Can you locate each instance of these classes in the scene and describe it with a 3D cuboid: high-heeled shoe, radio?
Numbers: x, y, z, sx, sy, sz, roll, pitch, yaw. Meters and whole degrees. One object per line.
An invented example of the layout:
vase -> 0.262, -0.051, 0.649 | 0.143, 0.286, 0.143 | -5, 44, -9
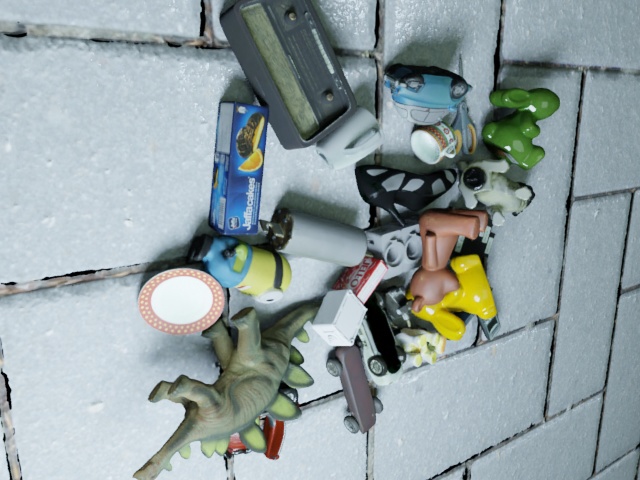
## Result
high-heeled shoe -> 0.170, -0.124, 1.054 | 0.145, 0.086, 0.249 | 52, 50, -1
radio -> -0.043, -0.267, 0.832 | 0.131, 0.073, 0.229 | -36, 112, -23

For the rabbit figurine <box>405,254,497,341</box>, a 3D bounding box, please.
rabbit figurine -> 0.268, 0.127, 1.121 | 0.173, 0.121, 0.162 | -12, 72, 6

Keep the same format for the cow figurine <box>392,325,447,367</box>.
cow figurine -> 0.203, 0.219, 1.140 | 0.167, 0.098, 0.068 | 12, 90, -55

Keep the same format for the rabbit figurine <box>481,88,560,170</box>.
rabbit figurine -> 0.431, -0.261, 1.158 | 0.159, 0.121, 0.170 | 38, 93, -14

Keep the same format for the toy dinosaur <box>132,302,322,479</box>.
toy dinosaur -> -0.109, 0.212, 0.876 | 0.471, 0.105, 0.198 | -45, 110, -38

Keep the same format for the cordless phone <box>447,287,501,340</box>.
cordless phone -> 0.349, 0.192, 1.233 | 0.146, 0.089, 0.184 | -47, 127, -17

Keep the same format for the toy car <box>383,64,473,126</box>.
toy car -> 0.194, -0.266, 1.000 | 0.162, 0.109, 0.102 | -5, 122, -25

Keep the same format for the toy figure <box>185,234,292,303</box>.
toy figure -> -0.123, 0.041, 0.866 | 0.180, 0.082, 0.089 | 32, 86, -33

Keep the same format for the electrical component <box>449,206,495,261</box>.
electrical component -> 0.323, -0.003, 1.179 | 0.134, 0.058, 0.114 | 17, 94, -36

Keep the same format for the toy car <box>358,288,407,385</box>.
toy car -> 0.107, 0.181, 1.048 | 0.073, 0.056, 0.201 | -18, 86, -40

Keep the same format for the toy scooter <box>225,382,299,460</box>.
toy scooter -> -0.114, 0.334, 0.946 | 0.184, 0.075, 0.135 | -3, 98, -38

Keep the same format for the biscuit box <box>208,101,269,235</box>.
biscuit box -> -0.127, -0.110, 0.838 | 0.063, 0.059, 0.202 | 0, 102, -35

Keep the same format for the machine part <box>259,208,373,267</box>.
machine part -> -0.002, -0.003, 0.942 | 0.243, 0.079, 0.079 | 13, 94, -35

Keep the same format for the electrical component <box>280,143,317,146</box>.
electrical component -> -0.045, -0.185, 0.900 | 0.094, 0.021, 0.063 | -5, 105, -34

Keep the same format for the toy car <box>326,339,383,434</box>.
toy car -> 0.069, 0.294, 1.079 | 0.089, 0.053, 0.202 | -30, 114, -37

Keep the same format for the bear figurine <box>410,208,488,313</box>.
bear figurine -> 0.236, 0.040, 1.008 | 0.120, 0.132, 0.195 | -14, 107, -61

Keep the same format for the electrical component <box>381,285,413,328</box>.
electrical component -> 0.151, 0.134, 1.074 | 0.045, 0.102, 0.078 | -43, 99, -26

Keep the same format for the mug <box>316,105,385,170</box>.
mug -> 0.053, -0.166, 0.927 | 0.107, 0.110, 0.080 | -39, 125, -6

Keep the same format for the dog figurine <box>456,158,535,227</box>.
dog figurine -> 0.386, -0.119, 1.191 | 0.172, 0.121, 0.190 | 54, 24, 6
